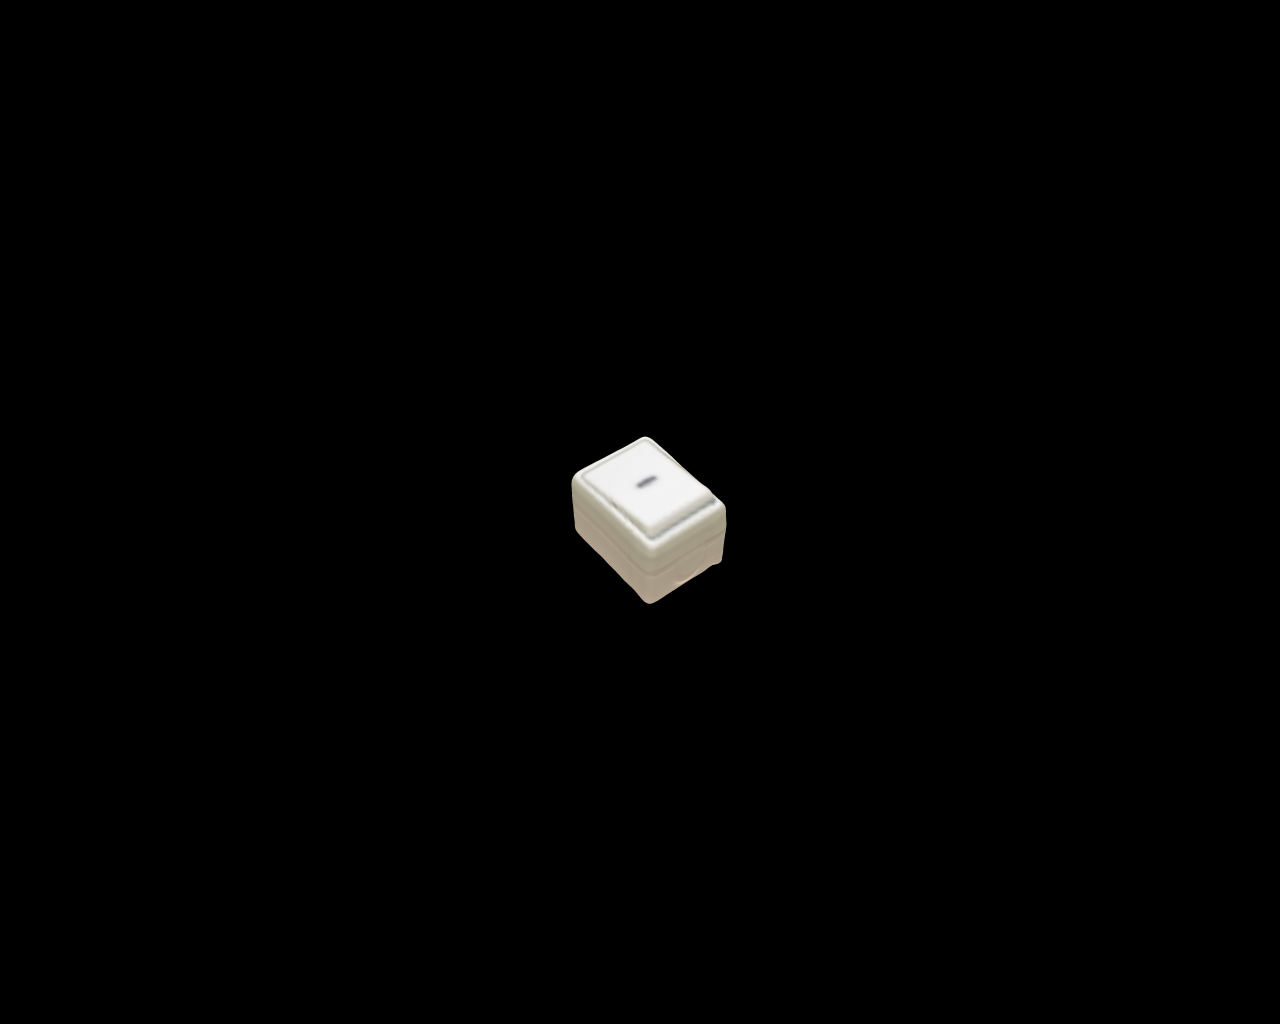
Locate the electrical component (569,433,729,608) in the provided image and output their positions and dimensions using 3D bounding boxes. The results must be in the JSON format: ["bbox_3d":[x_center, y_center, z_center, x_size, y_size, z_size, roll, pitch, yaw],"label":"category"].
[{"bbox_3d":[0.001,-0.003,0.650,0.062,0.061,0.096,-30,54,-24],"label":"electrical component"}]
